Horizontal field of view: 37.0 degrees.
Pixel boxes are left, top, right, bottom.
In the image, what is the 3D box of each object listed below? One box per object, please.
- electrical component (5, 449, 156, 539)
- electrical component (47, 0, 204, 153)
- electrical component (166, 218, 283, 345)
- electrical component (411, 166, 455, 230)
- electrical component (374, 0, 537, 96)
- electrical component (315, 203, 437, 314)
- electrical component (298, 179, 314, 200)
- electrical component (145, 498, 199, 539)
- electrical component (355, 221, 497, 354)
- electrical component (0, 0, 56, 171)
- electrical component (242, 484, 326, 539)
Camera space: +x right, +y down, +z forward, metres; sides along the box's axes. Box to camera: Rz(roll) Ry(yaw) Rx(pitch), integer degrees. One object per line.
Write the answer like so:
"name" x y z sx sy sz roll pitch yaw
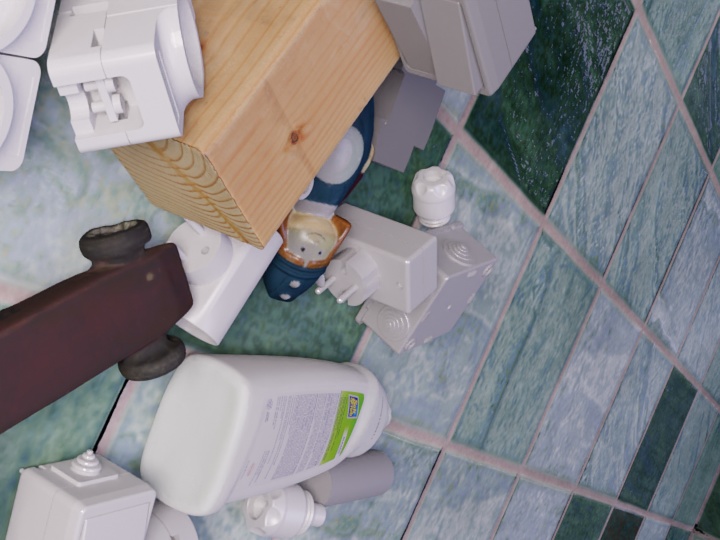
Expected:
"electrical component" -0.161 0.152 0.622 0.062 0.061 0.096 0 109 -58
"electrical component" -0.107 -0.103 0.505 0.089 0.056 0.050 -97 177 -47
"electrical component" -0.092 -0.006 0.647 0.077 0.044 0.079 -59 148 -15
"electrical component" 0.060 -0.052 0.870 0.035 0.035 0.061 -45 145 -34
"electrical component" 0.049 -0.147 0.584 0.061 0.062 0.096 -56 148 -19
"electrical component" 0.000 0.000 0.758 0.076 0.083 0.047 -40 139 -39
"electrical component" -0.057 -0.061 0.648 0.043 0.062 0.043 -42 145 -39
"electrical component" -0.138 0.179 0.684 0.047 0.055 0.055 -13 120 -50
"electrical component" 0.055 0.015 0.863 0.100 0.048 0.099 -18 145 -53
"electrical component" -0.171 -0.119 0.431 0.089 0.062 0.150 -3 111 -57
"electrical component" -0.055 0.182 0.816 0.062 0.043 0.043 19 92 -38
